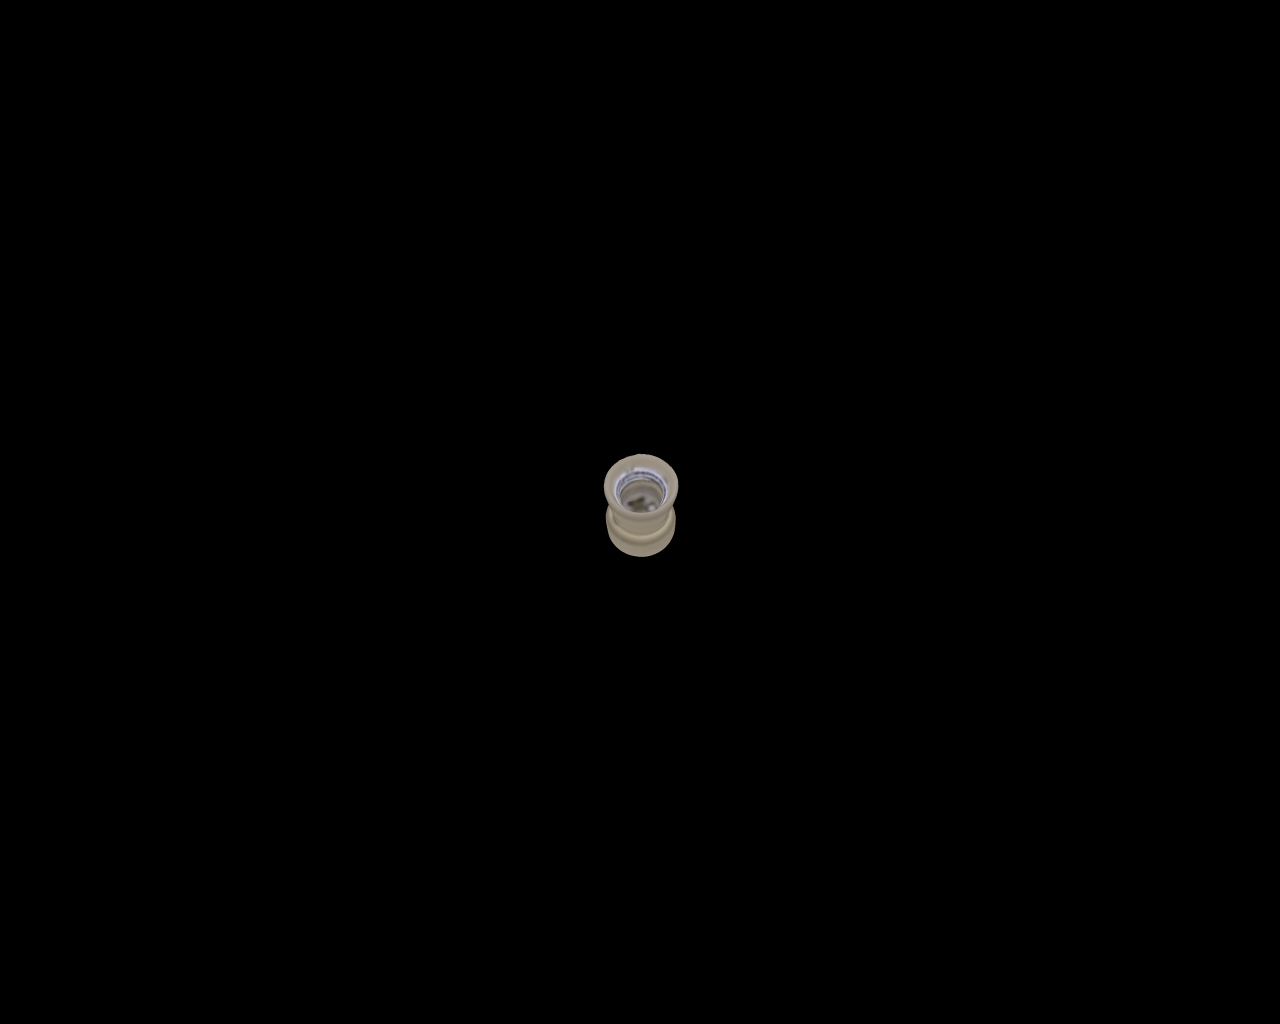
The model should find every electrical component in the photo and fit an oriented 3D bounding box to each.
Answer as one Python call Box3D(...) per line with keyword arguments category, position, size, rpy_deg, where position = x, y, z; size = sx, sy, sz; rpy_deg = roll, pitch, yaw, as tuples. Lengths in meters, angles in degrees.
Box3D(category="electrical component", position=(0.001, -0.003, 0.650), size=(0.045, 0.045, 0.055), rpy_deg=(0, -32, 0))
